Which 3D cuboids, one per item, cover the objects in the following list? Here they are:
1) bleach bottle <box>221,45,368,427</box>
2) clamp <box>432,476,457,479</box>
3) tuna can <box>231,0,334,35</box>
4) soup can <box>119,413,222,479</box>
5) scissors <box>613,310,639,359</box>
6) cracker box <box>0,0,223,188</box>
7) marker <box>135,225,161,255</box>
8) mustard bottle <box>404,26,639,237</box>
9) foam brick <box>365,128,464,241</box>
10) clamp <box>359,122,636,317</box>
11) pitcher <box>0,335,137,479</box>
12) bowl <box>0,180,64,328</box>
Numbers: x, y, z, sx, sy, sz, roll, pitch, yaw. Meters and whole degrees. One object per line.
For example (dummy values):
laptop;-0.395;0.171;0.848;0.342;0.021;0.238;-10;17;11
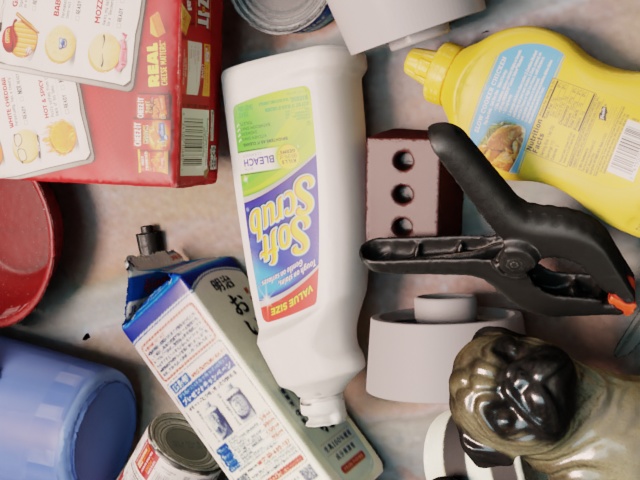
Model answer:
bleach bottle;-0.005;0.001;0.731;0.103;0.067;0.251;-7;90;34
clamp;0.059;0.236;0.733;0.210;0.036;0.164;-15;100;51
tuna can;-0.021;-0.185;0.738;0.086;0.033;0.086;5;102;25
soup can;-0.125;0.196;0.843;0.068;0.068;0.102;37;113;16
scissors;0.258;0.001;0.645;0.096;0.016;0.202;24;110;21
cracker box;-0.175;-0.123;0.755;0.214;0.072;0.164;4;96;23
marker;-0.128;0.048;0.844;0.020;0.020;0.121;-4;98;27
mustard bottle;0.140;-0.079;0.664;0.192;0.058;0.096;25;108;20
foam brick;0.064;-0.033;0.714;0.053;0.051;0.078;5;102;26
clamp;0.117;-0.005;0.645;0.171;0.039;0.120;15;139;-1
pitcher;-0.281;0.131;0.868;0.243;0.149;0.145;9;104;21
bowl;-0.267;-0.010;0.881;0.162;0.055;0.162;5;102;26
